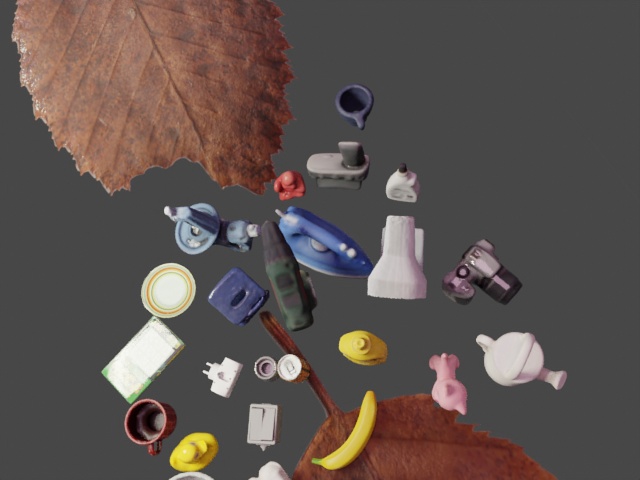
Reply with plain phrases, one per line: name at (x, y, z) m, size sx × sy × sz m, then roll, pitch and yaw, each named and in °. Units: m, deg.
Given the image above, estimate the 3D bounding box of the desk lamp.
desk lamp at (0.167, 0.043, 1.214) m, size 0.117 × 0.214 × 0.203 m, roll 3°, pitch 74°, yaw 9°

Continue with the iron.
iron at (0.012, 0.005, 1.284) m, size 0.257 × 0.141 × 0.119 m, roll 26°, pitch 79°, yaw 14°

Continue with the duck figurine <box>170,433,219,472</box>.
duck figurine at (-0.275, 0.454, 1.217) m, size 0.104 × 0.086 × 0.077 m, roll -26°, pitch 72°, yaw 0°

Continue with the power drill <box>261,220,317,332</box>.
power drill at (-0.065, 0.090, 1.233) m, size 0.075 × 0.208 × 0.229 m, roll -20°, pitch 72°, yaw 2°

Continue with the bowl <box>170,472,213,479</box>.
bowl at (-0.261, 0.568, 1.187) m, size 0.167 × 0.075 × 0.167 m, roll -2°, pitch 73°, yaw 7°

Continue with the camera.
camera at (0.355, 0.086, 1.236) m, size 0.136 × 0.101 × 0.143 m, roll 41°, pitch 82°, yaw 16°

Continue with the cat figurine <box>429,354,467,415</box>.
cat figurine at (0.264, 0.295, 1.177) m, size 0.067 × 0.118 × 0.128 m, roll -7°, pitch 73°, yaw 6°

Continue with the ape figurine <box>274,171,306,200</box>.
ape figurine at (-0.071, -0.136, 1.362) m, size 0.077 × 0.092 × 0.076 m, roll 27°, pitch 79°, yaw 14°

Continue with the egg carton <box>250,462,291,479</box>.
egg carton at (-0.087, 0.542, 1.175) m, size 0.107 × 0.069 × 0.150 m, roll -42°, pitch 73°, yaw -6°

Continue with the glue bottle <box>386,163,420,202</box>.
glue bottle at (0.187, -0.133, 1.285) m, size 0.078 × 0.173 × 0.037 m, roll 11°, pitch 75°, yaw 11°

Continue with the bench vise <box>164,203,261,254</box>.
bench vise at (-0.246, -0.041, 1.290) m, size 0.207 × 0.220 × 0.121 m, roll -16°, pitch 72°, yaw 3°

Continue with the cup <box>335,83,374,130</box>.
cup at (0.090, -0.306, 1.390) m, size 0.091 × 0.095 × 0.117 m, roll -16°, pitch 72°, yaw 3°

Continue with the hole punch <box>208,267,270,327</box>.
hole punch at (-0.182, 0.129, 1.298) m, size 0.101 × 0.091 × 0.109 m, roll 39°, pitch 82°, yaw 16°

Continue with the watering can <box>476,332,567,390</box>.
watering can at (0.398, 0.236, 1.137) m, size 0.172 × 0.194 × 0.101 m, roll 6°, pitch 74°, yaw 9°

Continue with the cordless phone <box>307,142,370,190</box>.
cordless phone at (0.039, -0.190, 1.315) m, size 0.147 × 0.185 × 0.094 m, roll -1°, pitch 73°, yaw 8°
